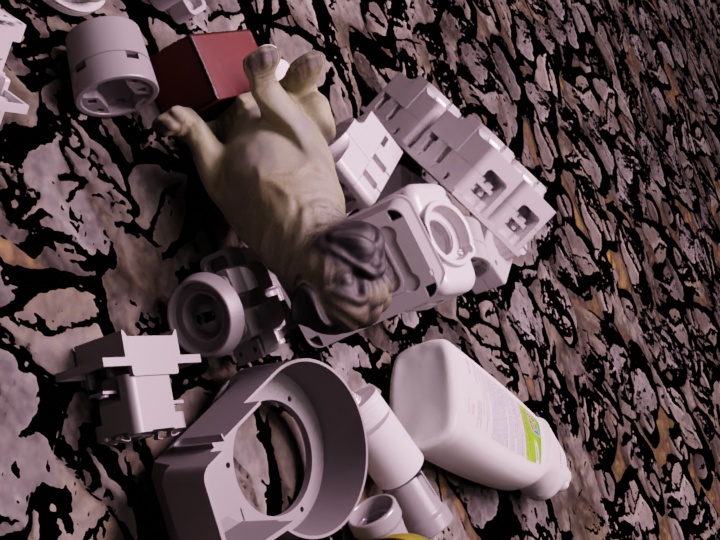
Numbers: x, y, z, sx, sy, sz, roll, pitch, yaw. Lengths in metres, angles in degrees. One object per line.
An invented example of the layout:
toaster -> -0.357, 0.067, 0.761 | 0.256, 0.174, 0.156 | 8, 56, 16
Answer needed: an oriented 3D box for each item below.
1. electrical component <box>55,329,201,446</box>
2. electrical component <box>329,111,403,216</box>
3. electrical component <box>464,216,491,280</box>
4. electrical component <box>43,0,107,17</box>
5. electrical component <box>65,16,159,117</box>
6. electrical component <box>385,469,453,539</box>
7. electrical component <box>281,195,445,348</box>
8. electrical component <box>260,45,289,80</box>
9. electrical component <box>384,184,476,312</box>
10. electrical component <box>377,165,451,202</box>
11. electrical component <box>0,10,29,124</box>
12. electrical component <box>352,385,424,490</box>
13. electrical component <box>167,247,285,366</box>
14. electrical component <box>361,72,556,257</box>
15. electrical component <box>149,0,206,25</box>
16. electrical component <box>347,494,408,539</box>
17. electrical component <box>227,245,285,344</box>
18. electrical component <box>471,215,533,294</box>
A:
electrical component -> -0.135, 0.071, 0.645 | 0.081, 0.042, 0.063 | 4, 70, -55
electrical component -> -0.009, -0.091, 0.919 | 0.055, 0.050, 0.089 | 51, 38, -19
electrical component -> 0.095, -0.020, 1.036 | 0.055, 0.055, 0.047 | 28, 46, -47
electrical component -> -0.191, -0.217, 0.725 | 0.080, 0.051, 0.080 | 34, 45, -43
electrical component -> -0.166, -0.135, 0.712 | 0.055, 0.055, 0.047 | 7, 62, -55
electrical component -> 0.045, 0.186, 0.851 | 0.046, 0.040, 0.040 | 59, 32, -3
electrical component -> 0.000, 0.000, 0.819 | 0.078, 0.113, 0.057 | 63, 14, -9
electrical component -> -0.073, -0.153, 0.873 | 0.043, 0.043, 0.062 | 23, 52, -49
electrical component -> 0.053, -0.020, 0.881 | 0.054, 0.059, 0.095 | -6, 74, -47
electrical component -> 0.045, -0.038, 0.975 | 0.100, 0.048, 0.099 | 27, 51, -46
electrical component -> -0.221, -0.120, 0.597 | 0.081, 0.063, 0.042 | 35, 20, 27
electrical component -> 0.010, 0.125, 0.829 | 0.081, 0.043, 0.043 | 56, 34, -19
electrical component -> -0.092, 0.027, 0.722 | 0.057, 0.058, 0.078 | -19, 87, -61
electrical component -> 0.090, -0.104, 0.981 | 0.105, 0.060, 0.186 | 39, 7, -39
electrical component -> -0.134, -0.235, 0.817 | 0.078, 0.057, 0.058 | 59, 33, -15
electrical component -> 0.018, 0.197, 0.802 | 0.046, 0.040, 0.040 | 64, 31, -17
electrical component -> -0.074, 0.017, 0.770 | 0.040, 0.040, 0.078 | -22, 90, -58
electrical component -> 0.144, -0.027, 1.093 | 0.047, 0.076, 0.083 | 54, 34, -22
